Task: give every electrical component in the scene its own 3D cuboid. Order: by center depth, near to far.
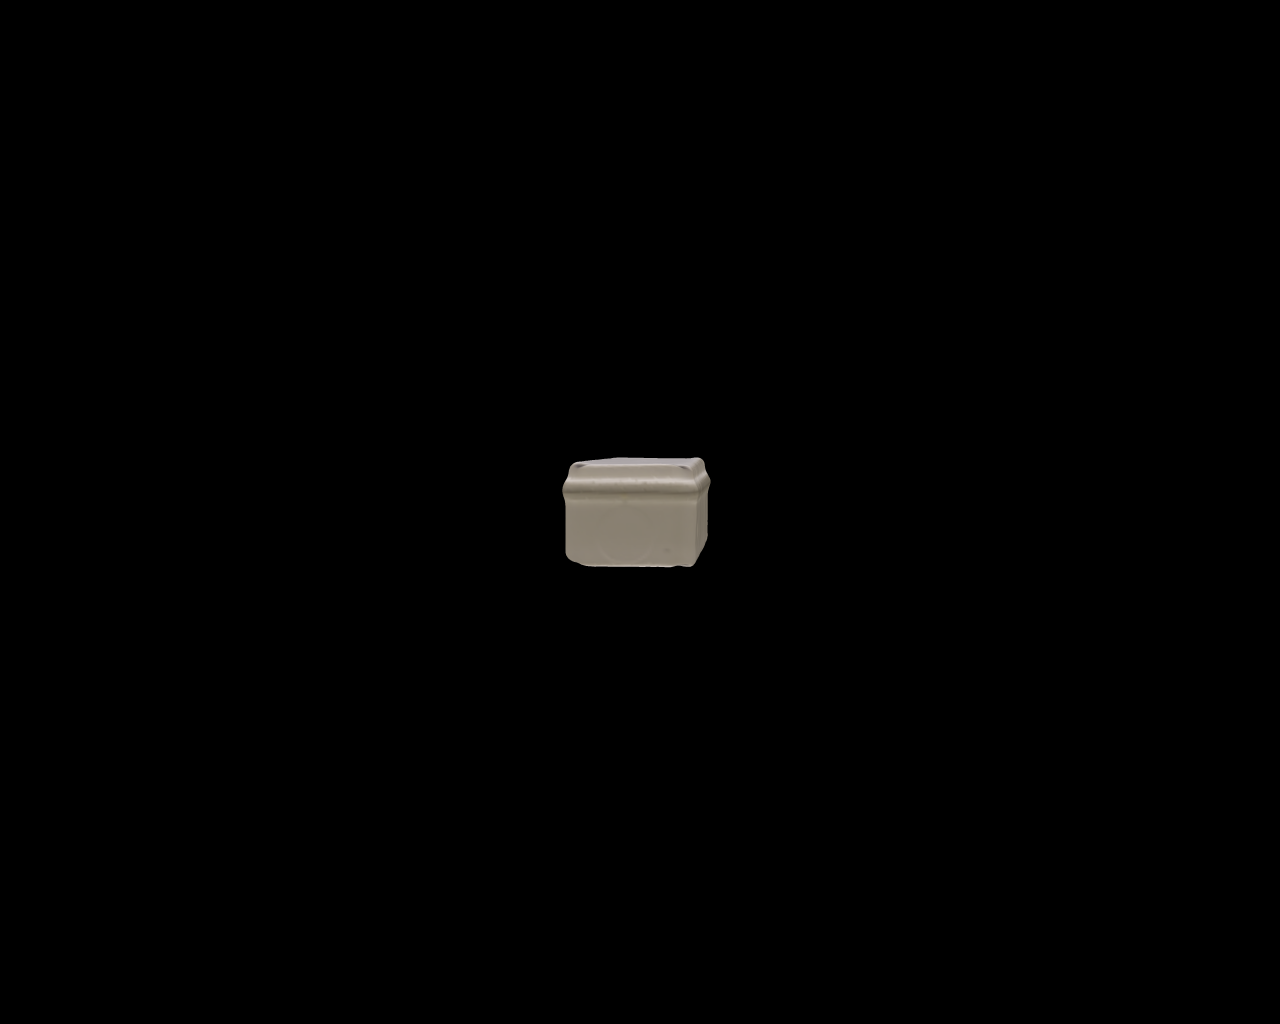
[{"bbox_3d":[0.001,-0.003,0.650,0.078,0.057,0.113,1,5,7],"label":"electrical component"}]
